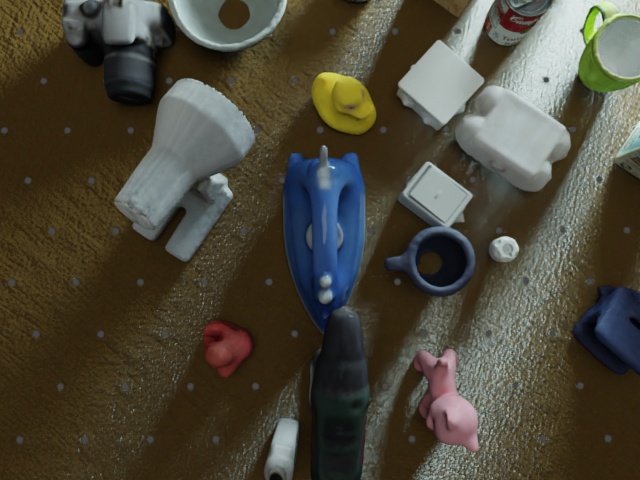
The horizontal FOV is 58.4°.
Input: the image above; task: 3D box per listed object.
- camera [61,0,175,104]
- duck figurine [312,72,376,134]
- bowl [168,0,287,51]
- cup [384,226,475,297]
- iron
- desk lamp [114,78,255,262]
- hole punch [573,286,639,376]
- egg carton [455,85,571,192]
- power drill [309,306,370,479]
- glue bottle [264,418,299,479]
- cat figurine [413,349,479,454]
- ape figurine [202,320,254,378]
[{"bbox_3d":[-0.284,-0.267,0.801,0.143,0.101,0.137,0,86,0],"label":"camera"},{"bbox_3d":[0.034,-0.200,0.804,0.104,0.086,0.077,41,87,3],"label":"duck figurine"},{"bbox_3d":[-0.126,-0.340,0.818,0.167,0.074,0.167,0,86,0],"label":"bowl"},{"bbox_3d":[0.143,0.032,0.785,0.117,0.095,0.092,-4,86,0],"label":"cup"},{"bbox_3d":[0.007,0.003,0.763,0.118,0.141,0.258,-2,86,0],"label":"iron"},{"bbox_3d":[-0.173,-0.080,0.732,0.118,0.213,0.203,32,87,2],"label":"desk lamp"},{"bbox_3d":[0.421,0.124,0.781,0.108,0.091,0.101,41,87,3],"label":"hole punch"},{"bbox_3d":[0.271,-0.142,0.808,0.150,0.069,0.107,33,87,2],"label":"egg carton"},{"bbox_3d":[0.022,0.194,0.717,0.075,0.208,0.230,1,86,1],"label":"power drill"},{"bbox_3d":[-0.051,0.285,0.729,0.037,0.173,0.078,7,86,1],"label":"glue bottle"},{"bbox_3d":[0.170,0.214,0.762,0.067,0.117,0.128,-8,86,0],"label":"cat figurine"},{"bbox_3d":[-0.131,0.150,0.779,0.076,0.092,0.078,-1,86,0],"label":"ape figurine"}]
